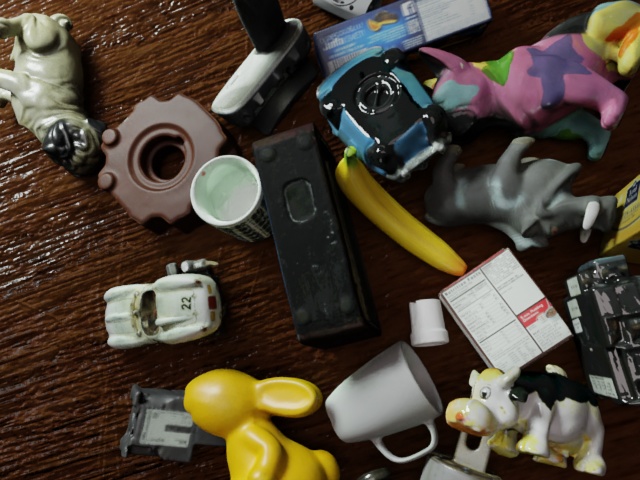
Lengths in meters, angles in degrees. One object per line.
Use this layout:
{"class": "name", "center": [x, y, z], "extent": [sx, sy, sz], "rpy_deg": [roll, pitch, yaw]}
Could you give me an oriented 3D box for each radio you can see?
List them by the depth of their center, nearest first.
{"class": "radio", "center": [-0.001, -0.002, 0.578], "extent": [0.073, 0.131, 0.229], "rpy_deg": [-18, 76, 9]}

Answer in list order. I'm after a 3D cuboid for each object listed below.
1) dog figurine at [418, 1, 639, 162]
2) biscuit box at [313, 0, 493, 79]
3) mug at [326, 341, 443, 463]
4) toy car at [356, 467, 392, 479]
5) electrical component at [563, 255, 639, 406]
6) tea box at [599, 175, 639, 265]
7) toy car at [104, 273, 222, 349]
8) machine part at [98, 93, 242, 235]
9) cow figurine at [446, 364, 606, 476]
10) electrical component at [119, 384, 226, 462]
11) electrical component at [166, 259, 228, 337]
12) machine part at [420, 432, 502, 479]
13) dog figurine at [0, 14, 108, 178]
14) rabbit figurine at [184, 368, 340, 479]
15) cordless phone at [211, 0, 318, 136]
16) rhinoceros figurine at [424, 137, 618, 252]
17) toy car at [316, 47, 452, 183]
{"class": "dog figurine", "center": [0.221, -0.182, 0.585], "extent": [0.219, 0.108, 0.191], "rpy_deg": [20, 84, 17]}
{"class": "biscuit box", "center": [0.094, -0.243, 0.638], "extent": [0.203, 0.063, 0.059], "rpy_deg": [-18, 94, 8]}
{"class": "mug", "center": [0.067, 0.176, 0.558], "extent": [0.107, 0.080, 0.109], "rpy_deg": [-31, 70, 15]}
{"class": "toy car", "center": [0.016, 0.300, 0.521], "extent": [0.202, 0.053, 0.089], "rpy_deg": [-42, 48, 21]}
{"class": "electrical component", "center": [0.282, 0.084, 0.512], "extent": [0.058, 0.115, 0.134], "rpy_deg": [-12, 78, 7]}
{"class": "tea box", "center": [0.336, -0.020, 0.493], "extent": [0.098, 0.169, 0.068], "rpy_deg": [13, 81, 15]}
{"class": "toy car", "center": [-0.187, 0.082, 0.608], "extent": [0.202, 0.056, 0.073], "rpy_deg": [-12, 81, 36]}
{"class": "machine part", "center": [-0.189, -0.097, 0.676], "extent": [0.179, 0.056, 0.179], "rpy_deg": [-2, 79, 10]}
{"class": "cow figurine", "center": [0.196, 0.155, 0.505], "extent": [0.167, 0.068, 0.098], "rpy_deg": [25, 68, -23]}
{"class": "electrical component", "center": [-0.158, 0.207, 0.607], "extent": [0.119, 0.048, 0.074], "rpy_deg": [10, 82, -23]}
{"class": "electrical component", "center": [-0.145, 0.068, 0.638], "extent": [0.078, 0.045, 0.102], "rpy_deg": [-13, 76, 7]}
{"class": "machine part", "center": [0.117, 0.301, 0.521], "extent": [0.079, 0.079, 0.243], "rpy_deg": [17, 84, 14]}
{"class": "dog figurine", "center": [-0.335, -0.195, 0.714], "extent": [0.190, 0.121, 0.172], "rpy_deg": [34, 90, 2]}
{"class": "rabbit figurine", "center": [-0.068, 0.203, 0.555], "extent": [0.162, 0.121, 0.173], "rpy_deg": [-37, 76, -4]}
{"class": "cordless phone", "center": [-0.078, -0.211, 0.610], "extent": [0.089, 0.184, 0.146], "rpy_deg": [38, 88, 11]}
{"class": "rhinoceros figurine", "center": [0.205, -0.045, 0.565], "extent": [0.191, 0.073, 0.112], "rpy_deg": [5, 75, 20]}
{"class": "toy car", "center": [0.078, -0.128, 0.597], "extent": [0.109, 0.102, 0.162], "rpy_deg": [-38, 64, 5]}
